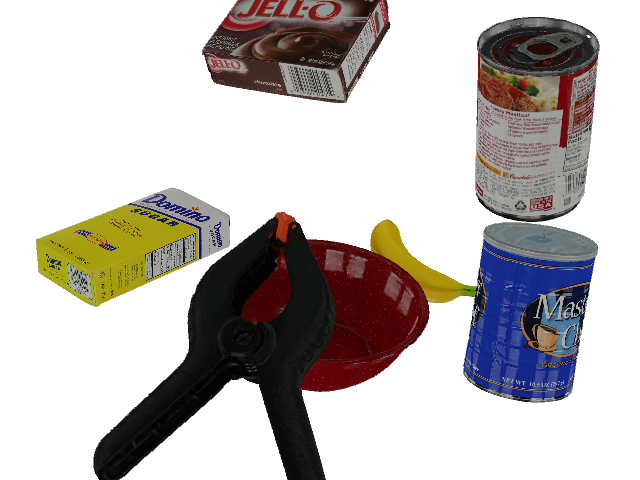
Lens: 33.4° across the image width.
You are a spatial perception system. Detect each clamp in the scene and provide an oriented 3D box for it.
[{"bbox_3d":[-0.030,0.066,0.554,0.120,0.171,0.039,20,-25,12],"label":"clamp"}]

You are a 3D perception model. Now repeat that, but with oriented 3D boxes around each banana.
[{"bbox_3d":[0.098,0.025,1.194,0.069,0.037,0.198,3,24,-31],"label":"banana"}]

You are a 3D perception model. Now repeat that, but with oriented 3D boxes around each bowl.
[{"bbox_3d":[-0.002,0.063,0.796,0.162,0.055,0.162,4,31,-3],"label":"bowl"}]

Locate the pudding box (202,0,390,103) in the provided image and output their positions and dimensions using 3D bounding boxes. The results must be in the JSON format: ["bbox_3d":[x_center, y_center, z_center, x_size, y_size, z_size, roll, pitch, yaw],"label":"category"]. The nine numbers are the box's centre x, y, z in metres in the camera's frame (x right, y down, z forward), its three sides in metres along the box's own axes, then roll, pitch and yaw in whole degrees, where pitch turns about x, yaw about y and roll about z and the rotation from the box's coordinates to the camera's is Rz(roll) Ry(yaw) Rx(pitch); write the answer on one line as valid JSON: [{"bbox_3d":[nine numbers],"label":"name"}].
[{"bbox_3d":[-0.017,-0.149,0.784,0.114,0.090,0.039,14,-35,22],"label":"pudding box"}]

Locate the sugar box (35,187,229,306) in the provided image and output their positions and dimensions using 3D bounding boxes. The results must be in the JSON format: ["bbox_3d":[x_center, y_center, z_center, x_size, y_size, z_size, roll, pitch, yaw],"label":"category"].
[{"bbox_3d":[-0.185,0.002,1.074,0.093,0.048,0.175,26,39,34],"label":"sugar box"}]

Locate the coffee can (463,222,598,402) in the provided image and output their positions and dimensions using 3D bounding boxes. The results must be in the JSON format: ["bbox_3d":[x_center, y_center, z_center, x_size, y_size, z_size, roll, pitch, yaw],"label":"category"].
[{"bbox_3d":[0.192,0.064,0.983,0.103,0.140,0.103,6,16,-2],"label":"coffee can"}]

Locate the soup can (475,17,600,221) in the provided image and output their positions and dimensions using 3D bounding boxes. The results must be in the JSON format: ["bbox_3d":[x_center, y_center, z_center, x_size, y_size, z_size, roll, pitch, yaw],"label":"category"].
[{"bbox_3d":[0.126,-0.070,0.629,0.068,0.102,0.068,-3,37,2],"label":"soup can"}]
